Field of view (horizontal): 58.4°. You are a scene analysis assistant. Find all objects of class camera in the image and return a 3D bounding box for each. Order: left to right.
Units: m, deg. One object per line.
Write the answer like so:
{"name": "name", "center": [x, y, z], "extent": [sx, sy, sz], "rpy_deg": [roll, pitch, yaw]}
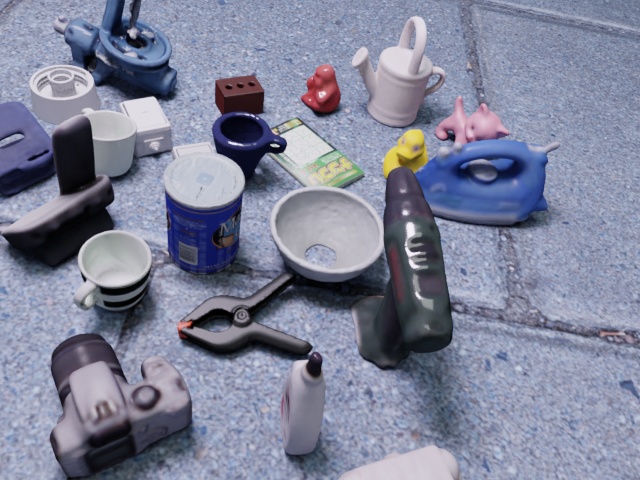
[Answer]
{"name": "camera", "center": [-0.228, 0.160, 0.626], "extent": [0.143, 0.101, 0.136], "rpy_deg": [-20, 57, -27]}

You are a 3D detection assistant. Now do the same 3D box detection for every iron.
{"name": "iron", "center": [0.260, -0.113, 0.943], "extent": [0.258, 0.141, 0.118], "rpy_deg": [1, 50, -12]}

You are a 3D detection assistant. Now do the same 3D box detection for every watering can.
{"name": "watering can", "center": [0.148, -0.314, 1.057], "extent": [0.173, 0.194, 0.100], "rpy_deg": [-15, 55, -24]}

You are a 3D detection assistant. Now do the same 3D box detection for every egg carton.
{"name": "egg carton", "center": [0.092, 0.284, 0.612], "extent": [0.150, 0.069, 0.107], "rpy_deg": [-10, 53, -20]}

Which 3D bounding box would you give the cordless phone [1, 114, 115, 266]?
{"name": "cordless phone", "center": [-0.345, -0.070, 0.743], "extent": [0.094, 0.185, 0.148], "rpy_deg": [31, 50, 14]}

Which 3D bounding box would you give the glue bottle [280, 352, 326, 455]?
{"name": "glue bottle", "center": [-0.016, 0.167, 0.619], "extent": [0.037, 0.173, 0.078], "rpy_deg": [-2, 50, -14]}

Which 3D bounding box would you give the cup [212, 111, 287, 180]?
{"name": "cup", "center": [-0.113, -0.140, 0.915], "extent": [0.118, 0.095, 0.091], "rpy_deg": [11, 48, -3]}

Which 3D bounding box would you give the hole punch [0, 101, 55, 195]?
{"name": "hole punch", "center": [-0.451, -0.137, 0.840], "extent": [0.101, 0.091, 0.109], "rpy_deg": [35, 52, 18]}

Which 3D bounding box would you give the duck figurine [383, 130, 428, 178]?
{"name": "duck figurine", "center": [0.157, -0.154, 0.993], "extent": [0.077, 0.086, 0.105], "rpy_deg": [31, 50, 15]}

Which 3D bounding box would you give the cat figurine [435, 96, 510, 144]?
{"name": "cat figurine", "center": [0.281, -0.209, 1.047], "extent": [0.067, 0.118, 0.127], "rpy_deg": [-15, 55, -24]}

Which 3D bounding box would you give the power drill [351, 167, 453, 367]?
{"name": "power drill", "center": [0.098, 0.054, 0.718], "extent": [0.076, 0.208, 0.229], "rpy_deg": [0, 50, -12]}

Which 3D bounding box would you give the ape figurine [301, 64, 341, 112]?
{"name": "ape figurine", "center": [0.005, -0.287, 1.070], "extent": [0.076, 0.092, 0.078], "rpy_deg": [10, 48, -4]}

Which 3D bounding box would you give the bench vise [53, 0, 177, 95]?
{"name": "bench vise", "center": [-0.348, -0.353, 0.962], "extent": [0.207, 0.220, 0.121], "rpy_deg": [1, 50, -11]}

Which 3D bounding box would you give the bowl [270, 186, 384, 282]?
{"name": "bowl", "center": [0.008, 0.003, 0.832], "extent": [0.167, 0.075, 0.167], "rpy_deg": [6, 49, -7]}
